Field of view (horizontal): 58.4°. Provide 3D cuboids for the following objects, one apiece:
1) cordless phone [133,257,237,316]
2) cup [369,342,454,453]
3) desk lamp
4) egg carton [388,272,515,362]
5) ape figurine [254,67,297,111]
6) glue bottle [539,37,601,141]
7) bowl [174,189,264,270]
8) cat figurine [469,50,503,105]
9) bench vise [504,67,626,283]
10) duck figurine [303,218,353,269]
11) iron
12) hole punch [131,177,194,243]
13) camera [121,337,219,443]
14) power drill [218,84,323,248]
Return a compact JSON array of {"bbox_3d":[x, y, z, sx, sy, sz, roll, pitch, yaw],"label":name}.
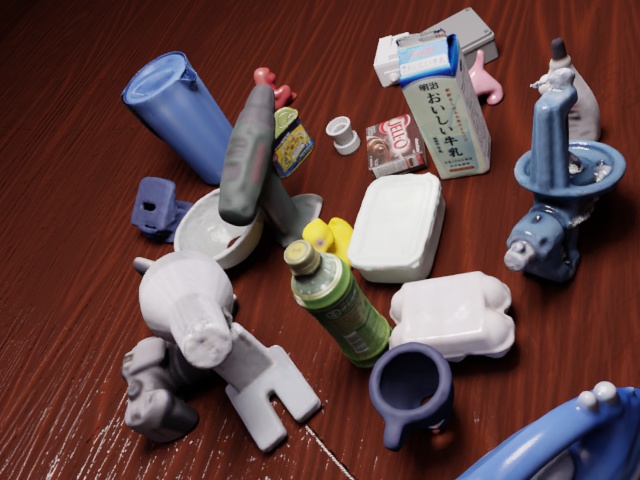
[{"bbox_3d":[-0.228,0.069,0.866,0.147,0.186,0.094,8,59,36],"label":"cordless phone"},{"bbox_3d":[0.107,0.184,0.628,0.091,0.095,0.118,3,56,33],"label":"cup"},{"bbox_3d":[-0.121,0.131,0.728,0.118,0.214,0.202,-42,44,-6],"label":"desk lamp"},{"bbox_3d":[0.156,0.097,0.691,0.150,0.070,0.107,-13,48,23],"label":"egg carton"},{"bbox_3d":[-0.103,-0.317,1.185,0.076,0.092,0.077,-36,44,0],"label":"ape figurine"},{"bbox_3d":[0.324,-0.195,0.760,0.078,0.174,0.037,-6,51,28],"label":"glue bottle"},{"bbox_3d":[-0.158,-0.008,0.970,0.167,0.075,0.167,-17,47,19],"label":"bowl"},{"bbox_3d":[0.218,-0.247,0.910,0.128,0.118,0.067,-38,44,-2],"label":"cat figurine"},{"bbox_3d":[0.274,-0.066,0.647,0.121,0.220,0.207,1,54,32],"label":"bench vise"},{"bbox_3d":[0.008,0.003,0.850,0.077,0.086,0.104,1,55,32],"label":"duck figurine"},{"bbox_3d":[0.208,0.199,0.520,0.258,0.142,0.118,-40,44,-5],"label":"iron"},{"bbox_3d":[-0.308,-0.058,1.092,0.108,0.091,0.101,10,60,37],"label":"hole punch"},{"bbox_3d":[-0.203,0.189,0.811,0.136,0.101,0.143,-24,45,12],"label":"camera"},{"bbox_3d":[-0.077,-0.097,0.897,0.075,0.209,0.230,-5,52,29],"label":"power drill"}]
